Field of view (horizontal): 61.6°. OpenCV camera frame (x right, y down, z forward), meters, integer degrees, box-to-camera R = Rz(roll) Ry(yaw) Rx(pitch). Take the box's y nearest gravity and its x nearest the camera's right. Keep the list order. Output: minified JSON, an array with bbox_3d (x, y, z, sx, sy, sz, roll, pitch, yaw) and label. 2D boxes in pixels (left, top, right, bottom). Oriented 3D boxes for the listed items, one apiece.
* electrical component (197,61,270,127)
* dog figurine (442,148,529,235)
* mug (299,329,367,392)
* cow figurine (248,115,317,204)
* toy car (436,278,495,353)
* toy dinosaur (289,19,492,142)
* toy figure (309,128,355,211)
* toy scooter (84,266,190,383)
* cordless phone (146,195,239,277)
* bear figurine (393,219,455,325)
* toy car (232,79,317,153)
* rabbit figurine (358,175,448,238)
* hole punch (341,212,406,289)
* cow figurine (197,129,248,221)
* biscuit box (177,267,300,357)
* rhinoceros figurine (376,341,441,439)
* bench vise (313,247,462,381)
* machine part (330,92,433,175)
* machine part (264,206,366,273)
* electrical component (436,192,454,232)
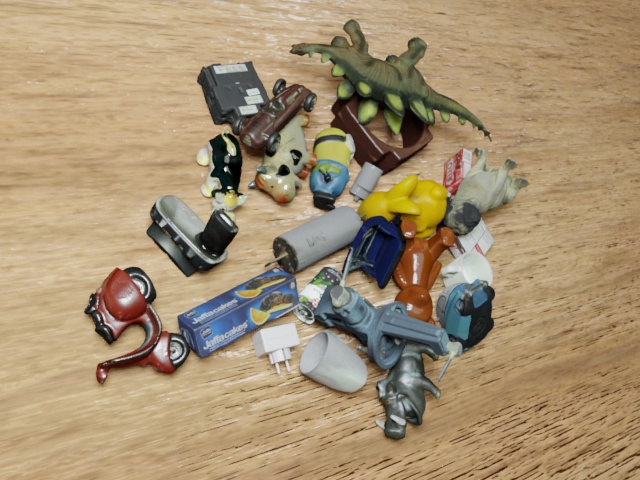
[{"bbox_3d":[-0.167,-0.283,1.070,0.115,0.058,0.134,-16,77,-30],"label":"electrical component"},{"bbox_3d":[0.350,-0.079,1.180,0.172,0.121,0.190,36,86,-41],"label":"dog figurine"},{"bbox_3d":[0.028,0.214,0.946,0.107,0.081,0.110,37,22,-19],"label":"mug"},{"bbox_3d":[-0.076,-0.161,1.046,0.127,0.085,0.195,4,63,-24],"label":"cow figurine"},{"bbox_3d":[0.284,0.142,1.084,0.109,0.161,0.103,-27,38,-26],"label":"toy car"},{"bbox_3d":[0.162,-0.324,1.136,0.471,0.105,0.198,12,70,-13],"label":"toy dinosaur"},{"bbox_3d":[0.020,-0.150,1.095,0.089,0.082,0.180,26,61,-18],"label":"toy figure"},{"bbox_3d":[-0.293,0.136,0.808,0.135,0.075,0.184,-31,89,-32],"label":"toy scooter"},{"bbox_3d":[-0.201,-0.027,0.861,0.146,0.184,0.089,48,60,-2],"label":"cordless phone"},{"bbox_3d":[0.191,0.077,1.058,0.120,0.131,0.196,13,56,-7],"label":"bear figurine"},{"bbox_3d":[-0.082,-0.243,1.018,0.089,0.053,0.202,28,57,15],"label":"toy car"},{"bbox_3d":[0.169,-0.065,1.109,0.173,0.162,0.122,-4,82,-11],"label":"rabbit figurine"},{"bbox_3d":[0.098,0.015,1.020,0.092,0.142,0.116,18,22,-6],"label":"hole punch"},{"bbox_3d":[-0.168,-0.110,0.968,0.068,0.098,0.167,1,67,-34],"label":"cow figurine"},{"bbox_3d":[-0.131,0.116,0.891,0.203,0.063,0.059,-27,124,-33],"label":"biscuit box"},{"bbox_3d":[0.158,0.267,0.984,0.112,0.073,0.190,24,59,-18],"label":"rhinoceros figurine"},{"bbox_3d":[0.118,0.144,0.908,0.129,0.241,0.223,-55,139,-30],"label":"bench vise"},{"bbox_3d":[0.138,-0.260,1.203,0.201,0.087,0.201,-36,88,-36],"label":"machine part"},{"bbox_3d":[-0.002,-0.003,1.018,0.243,0.079,0.079,-26,82,-34],"label":"machine part"},{"bbox_3d":[0.274,-0.065,1.211,0.078,0.045,0.102,28,58,-16],"label":"electrical component"}]
